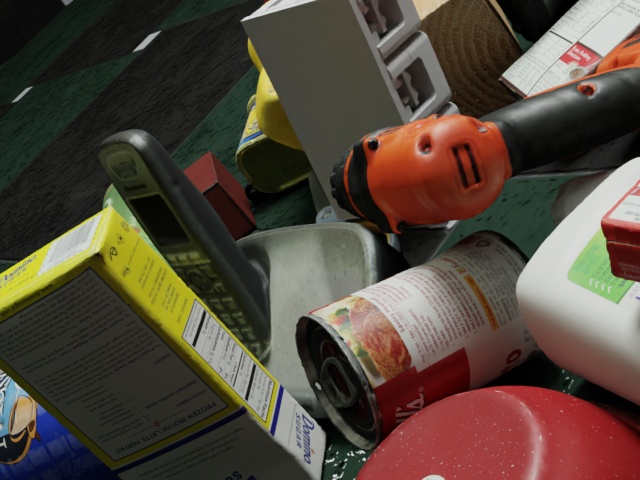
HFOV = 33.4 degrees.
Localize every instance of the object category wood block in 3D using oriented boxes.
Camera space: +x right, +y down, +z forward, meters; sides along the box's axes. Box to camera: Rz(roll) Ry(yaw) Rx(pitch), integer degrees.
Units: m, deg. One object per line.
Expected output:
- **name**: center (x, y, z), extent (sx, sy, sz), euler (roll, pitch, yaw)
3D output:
- **wood block**: center (0.087, -0.163, 0.805), extent (0.091, 0.090, 0.206), euler (-33, 25, 17)

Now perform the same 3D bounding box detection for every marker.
- **marker**: center (-0.054, -0.067, 0.930), extent (0.020, 0.020, 0.121), euler (-32, 25, 17)

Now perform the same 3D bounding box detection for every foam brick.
- **foam brick**: center (-0.091, -0.028, 0.878), extent (0.051, 0.053, 0.078), euler (-38, 24, 7)

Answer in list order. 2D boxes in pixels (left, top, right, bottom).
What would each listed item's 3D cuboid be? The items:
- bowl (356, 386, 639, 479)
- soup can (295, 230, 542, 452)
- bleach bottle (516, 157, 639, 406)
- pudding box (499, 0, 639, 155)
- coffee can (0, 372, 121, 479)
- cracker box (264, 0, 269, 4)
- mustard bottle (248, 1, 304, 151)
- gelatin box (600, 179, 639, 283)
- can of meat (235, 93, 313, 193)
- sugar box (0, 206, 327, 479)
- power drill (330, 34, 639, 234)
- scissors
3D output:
- **bowl**: center (0.060, 0.111, 0.419), extent (0.162, 0.055, 0.162), euler (-33, 25, 17)
- **soup can**: center (0.049, 0.045, 0.497), extent (0.102, 0.068, 0.069), euler (-25, 19, -21)
- **bleach bottle**: center (0.182, 0.035, 0.367), extent (0.102, 0.068, 0.251), euler (-42, 27, -14)
- **pudding box**: center (0.172, -0.115, 0.649), extent (0.113, 0.039, 0.090), euler (-43, 22, 10)
- **coffee can**: center (-0.149, 0.114, 0.656), extent (0.141, 0.102, 0.102), euler (-25, 28, 30)
- **cracker box**: center (0.054, -0.285, 0.985), extent (0.164, 0.072, 0.213), euler (-22, 2, 35)
- **mustard bottle**: center (-0.006, -0.143, 0.815), extent (0.096, 0.058, 0.191), euler (2, 40, -10)
- **gelatin box**: center (0.155, -0.014, 0.377), extent (0.089, 0.030, 0.073), euler (-41, 32, -25)
- **can of meat**: center (-0.016, -0.092, 0.871), extent (0.102, 0.057, 0.084), euler (-25, 30, 24)
- **sugar box**: center (-0.084, 0.074, 0.543), extent (0.093, 0.176, 0.048), euler (-28, 29, 25)
- **power drill**: center (0.103, -0.054, 0.551), extent (0.187, 0.057, 0.184), euler (-22, 7, -11)
- **scissors**: center (-0.005, 0.001, 0.747), extent (0.096, 0.016, 0.202), euler (-41, 24, -6)
